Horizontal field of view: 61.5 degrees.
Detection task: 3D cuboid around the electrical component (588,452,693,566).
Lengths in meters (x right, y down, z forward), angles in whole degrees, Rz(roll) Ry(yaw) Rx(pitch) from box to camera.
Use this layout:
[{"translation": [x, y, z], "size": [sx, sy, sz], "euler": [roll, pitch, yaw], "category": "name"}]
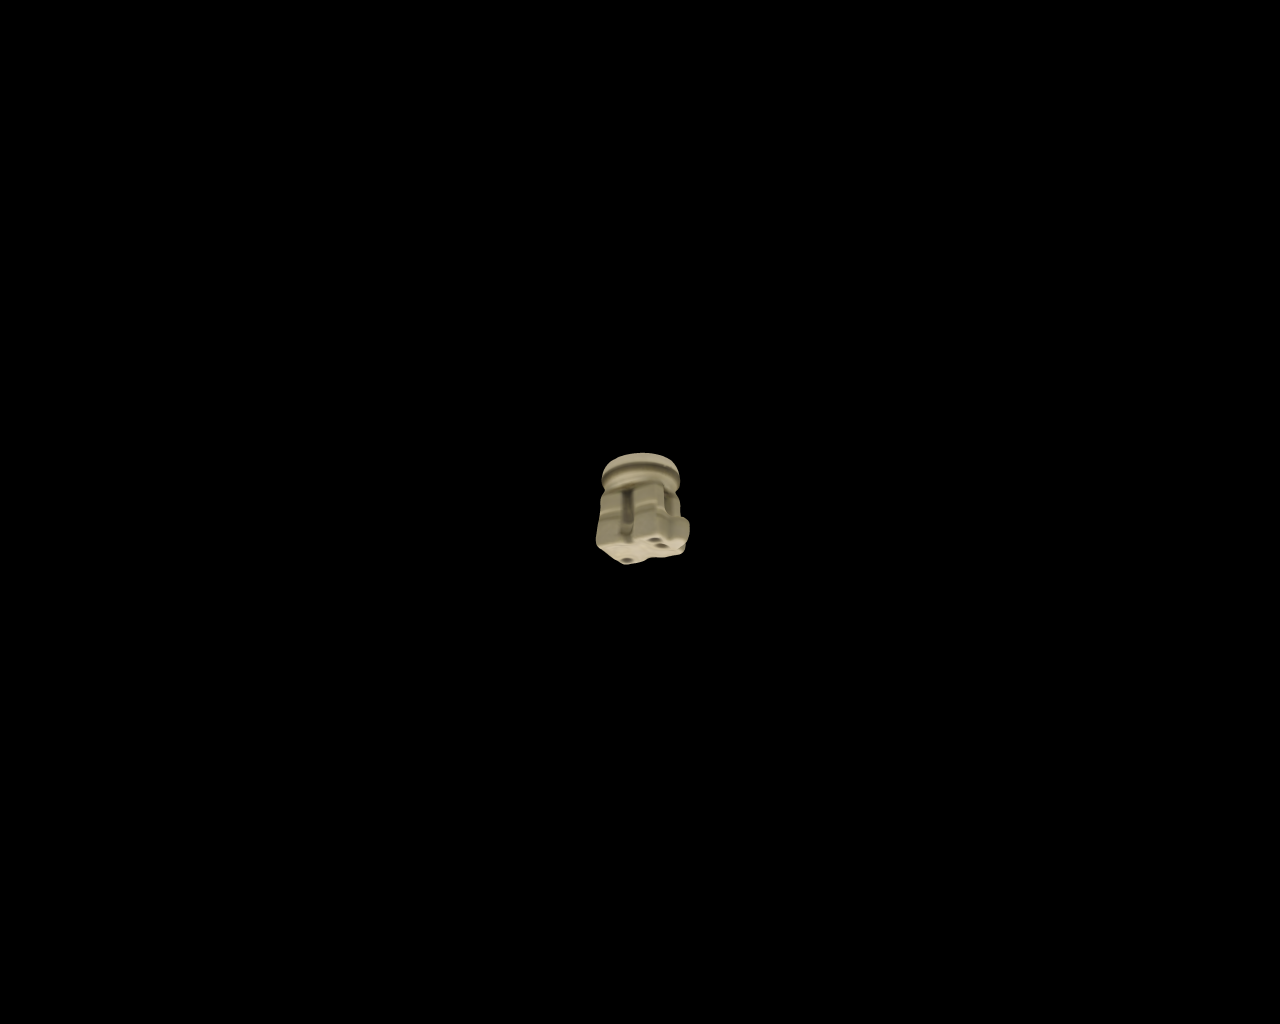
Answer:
[{"translation": [0.001, -0.003, 0.650], "size": [0.066, 0.055, 0.048], "euler": [-12, -27, 25], "category": "electrical component"}]
